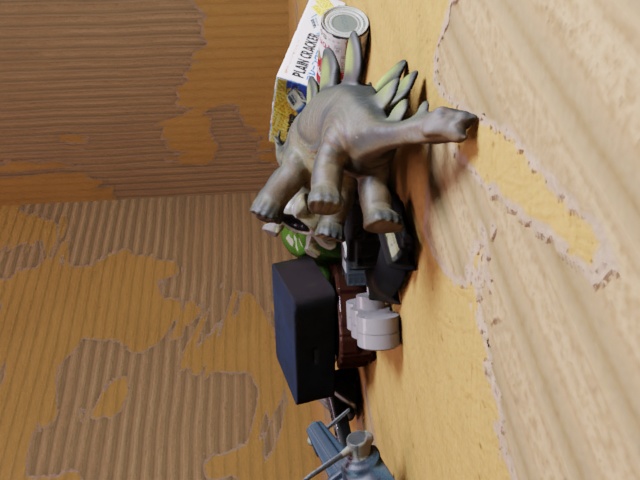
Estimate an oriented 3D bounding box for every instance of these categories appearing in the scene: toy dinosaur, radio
[{"bbox_3d":[0.010,-0.101,0.584,0.472,0.105,0.198,2,72,65],"label":"toy dinosaur"},{"bbox_3d":[-0.028,0.148,0.899,0.131,0.073,0.229,-125,30,-54],"label":"radio"}]

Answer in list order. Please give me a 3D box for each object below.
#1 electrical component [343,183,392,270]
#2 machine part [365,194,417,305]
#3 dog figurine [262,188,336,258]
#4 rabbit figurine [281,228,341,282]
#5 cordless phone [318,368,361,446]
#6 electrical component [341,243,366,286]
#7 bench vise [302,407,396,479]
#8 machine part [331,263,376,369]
[{"bbox_3d":[0.057,-0.045,0.681,0.115,0.058,0.134,-102,10,-48],"label":"electrical component"},{"bbox_3d":[0.079,0.018,0.599,0.138,0.039,0.084,96,162,-50],"label":"machine part"},{"bbox_3d":[0.002,-0.089,0.814,0.190,0.121,0.172,-63,10,-16],"label":"dog figurine"},{"bbox_3d":[-0.002,-0.003,0.983,0.159,0.121,0.170,55,154,-13],"label":"rabbit figurine"},{"bbox_3d":[0.040,0.344,1.023,0.146,0.089,0.184,95,166,-59],"label":"cordless phone"},{"bbox_3d":[0.059,0.029,0.766,0.119,0.048,0.074,-106,13,-76],"label":"electrical component"},{"bbox_3d":[0.034,0.315,0.719,0.241,0.129,0.223,36,151,60],"label":"bench vise"},{"bbox_3d":[0.051,0.124,0.880,0.179,0.056,0.179,178,89,-86],"label":"machine part"}]
